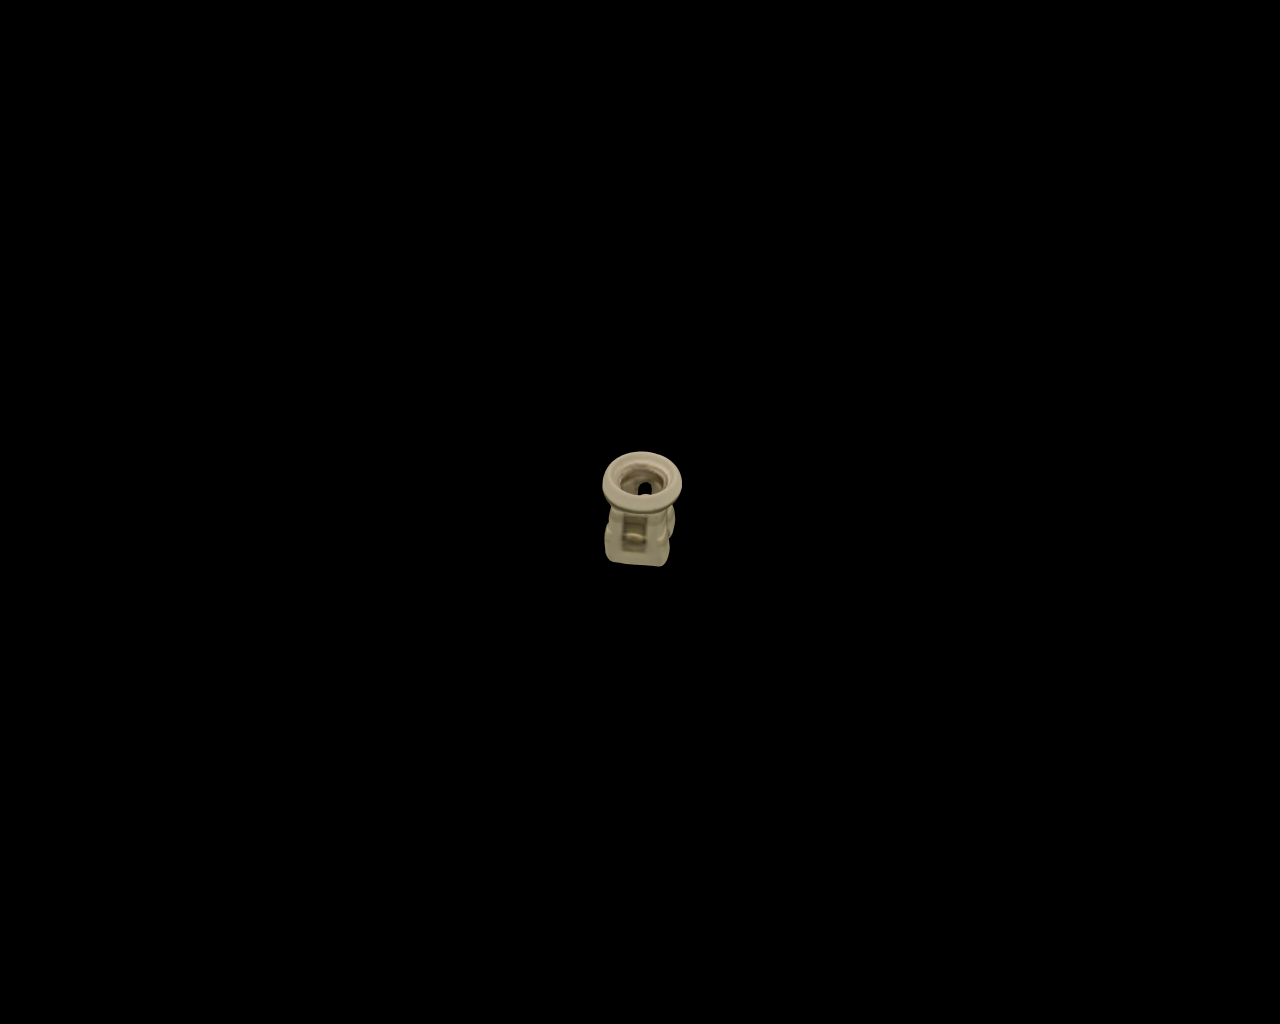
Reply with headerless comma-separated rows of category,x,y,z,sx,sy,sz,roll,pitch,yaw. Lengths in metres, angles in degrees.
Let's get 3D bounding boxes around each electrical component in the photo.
electrical component,0.001,-0.003,0.650,0.048,0.055,0.066,5,40,6
